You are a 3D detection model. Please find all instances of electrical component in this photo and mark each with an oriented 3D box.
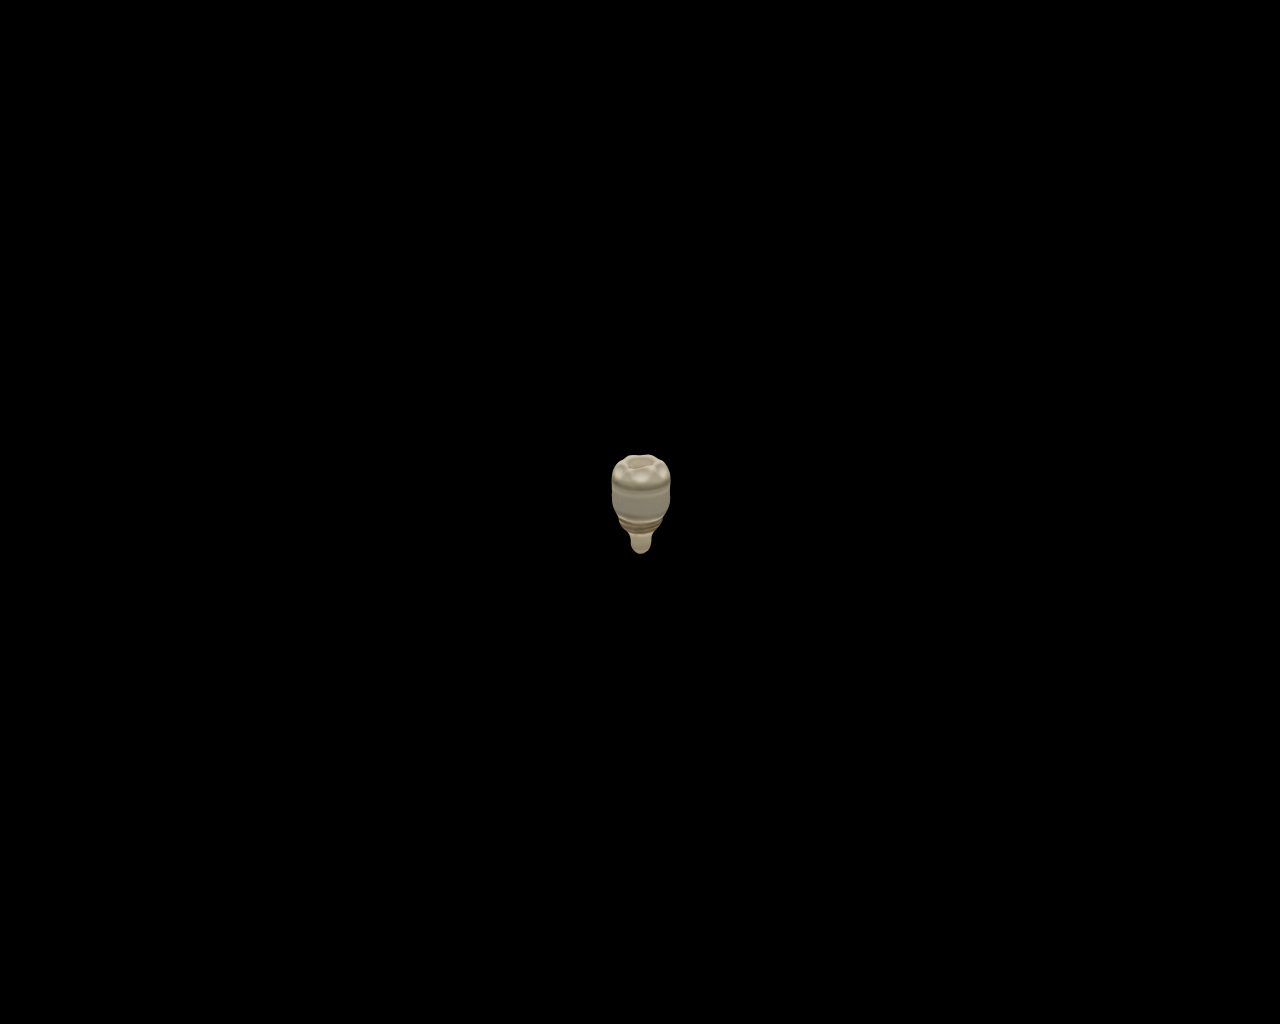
[{"bbox_3d":[0.001,-0.003,0.650,0.035,0.061,0.035,0,23,0],"label":"electrical component"}]
